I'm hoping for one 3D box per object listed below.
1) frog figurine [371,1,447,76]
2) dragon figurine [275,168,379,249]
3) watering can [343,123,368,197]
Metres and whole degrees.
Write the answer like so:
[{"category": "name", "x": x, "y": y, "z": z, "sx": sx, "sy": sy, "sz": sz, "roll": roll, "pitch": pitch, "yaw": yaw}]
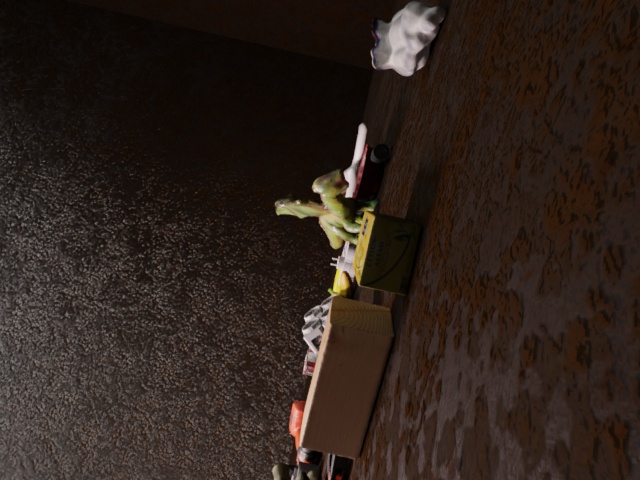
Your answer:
[{"category": "frog figurine", "x": 0.177, "y": -0.377, "z": 0.941, "sx": 0.158, "sy": 0.121, "sz": 0.140, "roll": -12, "pitch": 49, "yaw": 50}, {"category": "dragon figurine", "x": 0.004, "y": -0.065, "z": 1.297, "sx": 0.403, "sy": 0.242, "sz": 0.124, "roll": 133, "pitch": 152, "yaw": -62}, {"category": "watering can", "x": 0.113, "y": -0.207, "z": 1.721, "sx": 0.225, "sy": 0.104, "sz": 0.347, "roll": -65, "pitch": -12, "yaw": -87}]
